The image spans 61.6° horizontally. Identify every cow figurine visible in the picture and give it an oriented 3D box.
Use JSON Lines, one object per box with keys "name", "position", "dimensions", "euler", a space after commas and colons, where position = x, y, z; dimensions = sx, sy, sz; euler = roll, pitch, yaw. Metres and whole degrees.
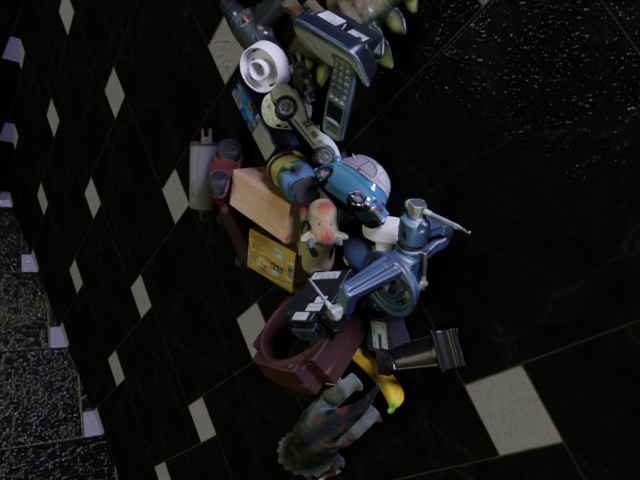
{"name": "cow figurine", "position": [-0.002, -0.003, 1.012], "dimensions": [0.194, 0.085, 0.127], "euler": [99, 165, -51]}

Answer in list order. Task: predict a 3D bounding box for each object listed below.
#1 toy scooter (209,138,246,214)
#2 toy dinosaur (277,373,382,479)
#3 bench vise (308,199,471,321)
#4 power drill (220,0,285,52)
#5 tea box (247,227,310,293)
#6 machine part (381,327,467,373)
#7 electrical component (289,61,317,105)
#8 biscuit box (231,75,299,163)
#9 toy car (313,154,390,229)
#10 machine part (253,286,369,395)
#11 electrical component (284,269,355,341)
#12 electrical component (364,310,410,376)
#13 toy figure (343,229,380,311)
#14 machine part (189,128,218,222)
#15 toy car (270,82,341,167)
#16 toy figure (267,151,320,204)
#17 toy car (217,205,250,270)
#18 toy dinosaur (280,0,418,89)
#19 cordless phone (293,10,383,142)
{"name": "toy scooter", "position": [-0.218, -0.142, 1.266], "dimensions": [0.135, 0.075, 0.184], "euler": [92, -175, -48]}
{"name": "toy dinosaur", "position": [0.008, 0.364, 1.027], "dimensions": [0.131, 0.192, 0.404], "euler": [43, 158, 20]}
{"name": "bench vise", "position": [0.109, 0.050, 0.859], "dimensions": [0.129, 0.240, 0.223], "euler": [46, 146, 27]}
{"name": "power drill", "position": [-0.123, -0.484, 1.106], "dimensions": [0.207, 0.086, 0.232], "euler": [-43, 68, 41]}
{"name": "tea box", "position": [-0.086, 0.039, 1.193], "dimensions": [0.170, 0.068, 0.098], "euler": [28, 119, 43]}
{"name": "machine part", "position": [0.176, 0.196, 0.924], "dimensions": [0.139, 0.039, 0.084], "euler": [-13, 94, 21]}
{"name": "electrical component", "position": [-0.033, -0.298, 0.994], "dimensions": [0.094, 0.021, 0.063], "euler": [62, 167, 20]}
{"name": "biscuit box", "position": [-0.123, -0.266, 1.169], "dimensions": [0.059, 0.063, 0.203], "euler": [-46, 64, 45]}
{"name": "toy car", "position": [0.069, -0.099, 0.956], "dimensions": [0.103, 0.109, 0.162], "euler": [-50, 46, -3]}
{"name": "machine part", "position": [-0.023, 0.187, 1.051], "dimensions": [0.202, 0.201, 0.087], "euler": [1, 137, 48]}
{"name": "electrical component", "position": [0.003, 0.118, 0.973], "dimensions": [0.115, 0.134, 0.058], "euler": [-7, 131, 48]}
{"name": "electrical component", "position": [0.128, 0.188, 1.000], "dimensions": [0.075, 0.048, 0.119], "euler": [-6, 94, 50]}
{"name": "toy figure", "position": [0.088, 0.057, 1.008], "dimensions": [0.064, 0.058, 0.154], "euler": [-26, 82, 50]}
{"name": "machine part", "position": [-0.297, -0.164, 1.378], "dimensions": [0.079, 0.079, 0.243], "euler": [25, 116, 43]}
{"name": "toy car", "position": [-0.024, -0.208, 1.024], "dimensions": [0.201, 0.056, 0.073], "euler": [51, 178, -8]}
{"name": "toy figure", "position": [-0.054, -0.127, 1.067], "dimensions": [0.180, 0.089, 0.082], "euler": [-116, 31, -62]}
{"name": "toy car", "position": [-0.198, -0.021, 1.319], "dimensions": [0.202, 0.053, 0.089], "euler": [61, 138, 26]}
{"name": "toy dinosaur", "position": [0.059, -0.374, 0.912], "dimensions": [0.472, 0.105, 0.198], "euler": [-11, 98, 58]}
{"name": "cordless phone", "position": [0.015, -0.265, 0.879], "dimensions": [0.147, 0.089, 0.184], "euler": [39, 138, 24]}
